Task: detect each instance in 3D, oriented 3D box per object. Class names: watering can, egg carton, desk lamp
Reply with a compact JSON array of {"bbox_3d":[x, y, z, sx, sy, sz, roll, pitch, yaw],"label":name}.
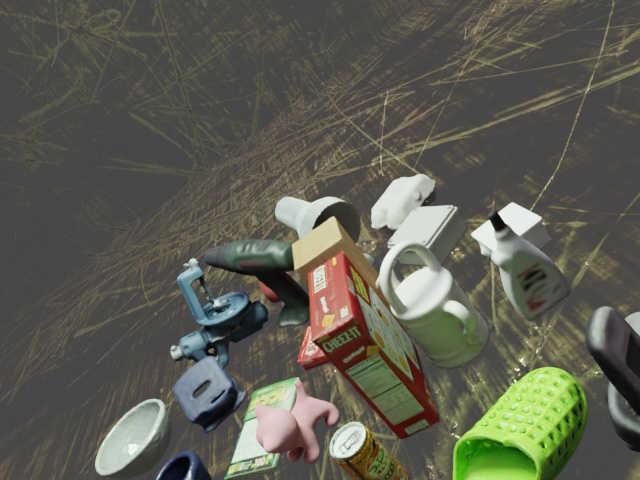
[{"bbox_3d":[0.145,0.085,0.815,0.172,0.194,0.101,-11,36,46],"label":"watering can"},{"bbox_3d":[0.177,-0.074,1.204,0.107,0.069,0.150,-3,42,53],"label":"egg carton"},{"bbox_3d":[0.010,0.004,1.124,0.118,0.214,0.202,-47,25,-17],"label":"desk lamp"}]

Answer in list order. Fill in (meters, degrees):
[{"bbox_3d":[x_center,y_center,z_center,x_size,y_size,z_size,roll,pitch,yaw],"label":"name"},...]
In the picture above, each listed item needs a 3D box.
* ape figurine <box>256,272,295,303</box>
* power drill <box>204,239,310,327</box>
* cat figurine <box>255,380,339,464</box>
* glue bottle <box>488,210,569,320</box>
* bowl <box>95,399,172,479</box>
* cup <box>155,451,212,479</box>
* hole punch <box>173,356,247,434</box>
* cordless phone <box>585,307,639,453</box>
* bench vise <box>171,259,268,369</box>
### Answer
[{"bbox_3d":[-0.110,0.090,1.294,0.077,0.092,0.076,-9,37,48],"label":"ape figurine"},{"bbox_3d":[-0.106,0.081,1.161,0.228,0.209,0.076,-16,33,42],"label":"power drill"},{"bbox_3d":[-0.045,0.271,0.850,0.067,0.118,0.128,-13,34,44],"label":"cat figurine"},{"bbox_3d":[0.267,0.027,0.768,0.078,0.173,0.037,-37,24,3],"label":"glue bottle"},{"bbox_3d":[-0.345,0.397,1.107,0.167,0.075,0.167,-31,25,17],"label":"bowl"},{"bbox_3d":[-0.189,0.388,0.875,0.117,0.095,0.092,-9,37,48],"label":"cup"},{"bbox_3d":[-0.211,0.290,1.086,0.109,0.091,0.101,-42,24,-7],"label":"hole punch"},{"bbox_3d":[0.313,0.109,0.544,0.094,0.185,0.148,-15,33,42],"label":"cordless phone"},{"bbox_3d":[-0.237,0.159,1.194,0.121,0.220,0.208,0,45,55],"label":"bench vise"}]
